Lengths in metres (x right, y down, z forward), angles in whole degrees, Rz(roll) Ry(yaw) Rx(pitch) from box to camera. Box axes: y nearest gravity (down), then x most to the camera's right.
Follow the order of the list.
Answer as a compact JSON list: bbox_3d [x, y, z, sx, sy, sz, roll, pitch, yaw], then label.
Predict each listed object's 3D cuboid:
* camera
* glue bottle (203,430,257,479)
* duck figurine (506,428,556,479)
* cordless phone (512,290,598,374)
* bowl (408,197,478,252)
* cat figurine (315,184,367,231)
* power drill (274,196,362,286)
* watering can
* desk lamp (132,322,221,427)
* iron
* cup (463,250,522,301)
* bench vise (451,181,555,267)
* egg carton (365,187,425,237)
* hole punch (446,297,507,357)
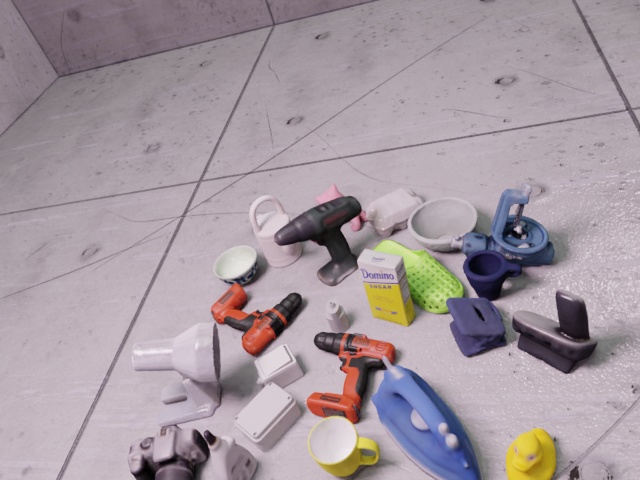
[{"bbox_3d":[-0.295,0.434,1.086,0.143,0.101,0.136,-17,39,4],"label":"camera"},{"bbox_3d":[-0.169,0.389,1.026,0.037,0.173,0.078,7,46,30],"label":"glue bottle"},{"bbox_3d":[0.339,0.343,0.926,0.077,0.086,0.105,18,52,38],"label":"duck figurine"},{"bbox_3d":[0.424,0.140,1.046,0.147,0.185,0.094,22,55,40],"label":"cordless phone"},{"bbox_3d":[0.299,-0.025,1.382,0.167,0.075,0.167,-12,40,11],"label":"bowl"},{"bbox_3d":[0.056,-0.094,1.535,0.127,0.118,0.067,13,49,34],"label":"cat figurine"},{"bbox_3d":[0.013,0.005,1.366,0.230,0.209,0.075,-37,42,-19],"label":"power drill"},{"bbox_3d":[-0.115,-0.029,1.473,0.172,0.194,0.101,10,48,33],"label":"watering can"},{"bbox_3d":[-0.277,0.272,1.177,0.203,0.214,0.118,-16,39,6],"label":"desk lamp"},{"bbox_3d":[0.187,0.311,0.986,0.119,0.142,0.257,-32,40,-13],"label":"iron"},{"bbox_3d":[0.367,0.082,1.211,0.117,0.095,0.092,0,43,24],"label":"cup"},{"bbox_3d":[0.386,-0.015,1.215,0.207,0.220,0.121,-18,39,3],"label":"bench vise"},{"bbox_3d":[0.197,-0.074,1.488,0.150,0.069,0.107,-27,39,-8],"label":"egg carton"},{"bbox_3d":[0.312,0.160,1.147,0.101,0.091,0.108,-19,39,2],"label":"hole punch"}]
